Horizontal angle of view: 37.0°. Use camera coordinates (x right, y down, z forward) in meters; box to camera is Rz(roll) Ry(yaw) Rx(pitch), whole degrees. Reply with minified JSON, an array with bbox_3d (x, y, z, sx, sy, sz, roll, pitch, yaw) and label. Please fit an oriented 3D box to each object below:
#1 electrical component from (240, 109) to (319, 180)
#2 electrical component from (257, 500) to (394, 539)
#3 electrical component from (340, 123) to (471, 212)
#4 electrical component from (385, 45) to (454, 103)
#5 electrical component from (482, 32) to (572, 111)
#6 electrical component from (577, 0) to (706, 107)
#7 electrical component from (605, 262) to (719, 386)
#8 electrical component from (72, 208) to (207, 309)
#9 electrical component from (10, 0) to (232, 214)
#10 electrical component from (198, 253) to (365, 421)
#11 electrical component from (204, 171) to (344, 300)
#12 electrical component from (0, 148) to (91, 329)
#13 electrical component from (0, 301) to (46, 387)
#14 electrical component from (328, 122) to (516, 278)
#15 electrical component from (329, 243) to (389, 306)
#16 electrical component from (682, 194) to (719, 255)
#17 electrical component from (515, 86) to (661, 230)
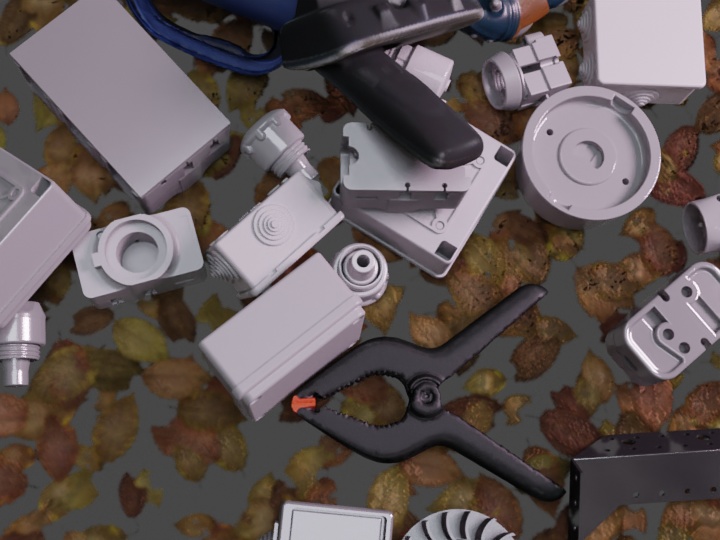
[{"bbox_3d":[-0.060,-0.091,0.842,0.048,0.048,0.062,-44,91,-12],"label":"electrical component"},{"bbox_3d":[-0.027,0.199,0.771,0.096,0.061,0.061,6,77,-3],"label":"electrical component"},{"bbox_3d":[0.031,-0.073,0.779,0.089,0.055,0.050,0,78,-4],"label":"electrical component"},{"bbox_3d":[0.039,-0.163,0.867,0.078,0.040,0.040,25,77,2],"label":"electrical component"},{"bbox_3d":[0.133,-0.157,0.871,0.055,0.048,0.066,-18,80,-16],"label":"electrical component"},{"bbox_3d":[0.230,-0.184,0.882,0.100,0.048,0.099,1,77,-4],"label":"electrical component"},{"bbox_3d":[0.239,0.043,0.827,0.095,0.059,0.053,-38,83,-11],"label":"electrical component"},{"bbox_3d":[-0.165,-0.009,0.809,0.089,0.055,0.050,-15,79,-8],"label":"electrical component"},{"bbox_3d":[-0.181,-0.129,0.831,0.089,0.061,0.150,-42,84,-12],"label":"electrical component"},{"bbox_3d":[-0.055,0.051,0.778,0.109,0.108,0.056,-38,80,-11],"label":"electrical component"},{"bbox_3d":[-0.067,-0.026,0.799,0.100,0.100,0.048,-43,97,-12],"label":"electrical component"},{"bbox_3d":[-0.271,-0.029,0.782,0.109,0.056,0.108,29,74,34],"label":"electrical component"},{"bbox_3d":[-0.254,0.055,0.794,0.043,0.043,0.062,-3,79,-5],"label":"electrical component"},{"bbox_3d":[0.048,-0.068,0.838,0.109,0.056,0.108,32,77,3],"label":"electrical component"},{"bbox_3d":[0.000,0.000,0.816,0.048,0.062,0.048,1,78,-4],"label":"electrical component"},{"bbox_3d":[0.307,-0.023,0.855,0.077,0.044,0.079,-11,79,-7],"label":"electrical component"},{"bbox_3d":[0.175,-0.084,0.850,0.108,0.060,0.108,1,77,-4],"label":"electrical component"}]
